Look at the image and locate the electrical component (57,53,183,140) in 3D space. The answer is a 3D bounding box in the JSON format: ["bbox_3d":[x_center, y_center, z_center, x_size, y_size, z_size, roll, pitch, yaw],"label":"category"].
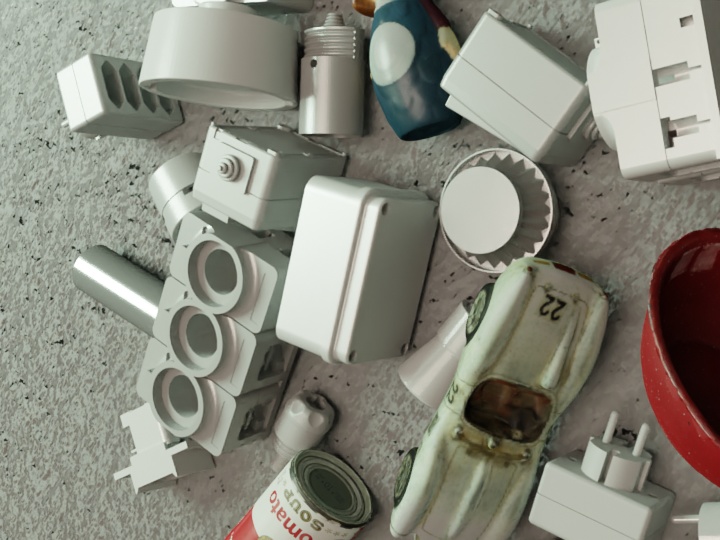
[{"bbox_3d":[-0.192,-0.122,0.809,0.076,0.083,0.047,-21,81,32],"label":"electrical component"}]

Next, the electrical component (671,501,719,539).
[{"bbox_3d":[0.209,0.144,0.583,0.079,0.043,0.077,-10,86,33],"label":"electrical component"}]

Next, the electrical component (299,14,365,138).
[{"bbox_3d":[-0.018,-0.130,0.720,0.043,0.043,0.081,4,94,33],"label":"electrical component"}]

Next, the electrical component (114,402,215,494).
[{"bbox_3d":[-0.148,0.130,0.815,0.081,0.042,0.063,-27,74,30],"label":"electrical component"}]

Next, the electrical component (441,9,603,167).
[{"bbox_3d":[0.104,-0.098,0.632,0.096,0.062,0.061,43,113,24],"label":"electrical component"}]

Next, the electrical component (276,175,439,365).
[{"bbox_3d":[0.000,0.000,0.693,0.057,0.078,0.113,19,102,34],"label":"electrical component"}]

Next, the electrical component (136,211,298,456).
[{"bbox_3d":[-0.095,0.042,0.755,0.089,0.062,0.150,32,115,28],"label":"electrical component"}]

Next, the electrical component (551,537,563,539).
[{"bbox_3d":[0.107,0.187,0.653,0.078,0.040,0.040,-49,67,24],"label":"electrical component"}]

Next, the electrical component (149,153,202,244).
[{"bbox_3d":[-0.122,-0.052,0.784,0.055,0.055,0.047,-43,66,26],"label":"electrical component"}]

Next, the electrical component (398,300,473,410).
[{"bbox_3d":[0.060,0.052,0.678,0.044,0.044,0.065,45,110,23],"label":"electrical component"}]

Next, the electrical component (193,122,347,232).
[{"bbox_3d":[-0.065,-0.060,0.722,0.062,0.096,0.061,28,110,29],"label":"electrical component"}]

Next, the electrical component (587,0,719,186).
[{"bbox_3d":[0.161,-0.141,0.567,0.060,0.105,0.186,-11,86,33],"label":"electrical component"}]

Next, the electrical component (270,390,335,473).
[{"bbox_3d":[-0.045,0.116,0.752,0.035,0.035,0.061,41,114,25],"label":"electrical component"}]

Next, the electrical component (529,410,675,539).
[{"bbox_3d":[0.145,0.120,0.621,0.066,0.047,0.076,22,103,30],"label":"electrical component"}]

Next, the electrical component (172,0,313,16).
[{"bbox_3d":[-0.085,-0.208,0.753,0.089,0.056,0.050,5,95,33],"label":"electrical component"}]

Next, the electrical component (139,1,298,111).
[{"bbox_3d":[-0.093,-0.148,0.733,0.108,0.108,0.060,6,89,33],"label":"electrical component"}]
